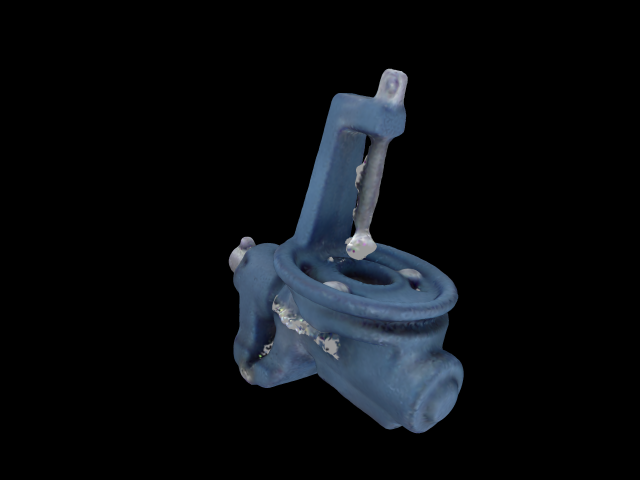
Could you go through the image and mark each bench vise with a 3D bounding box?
[{"bbox_3d":[-0.002,0.003,0.390,0.206,0.220,0.122,4,7,29],"label":"bench vise"}]
